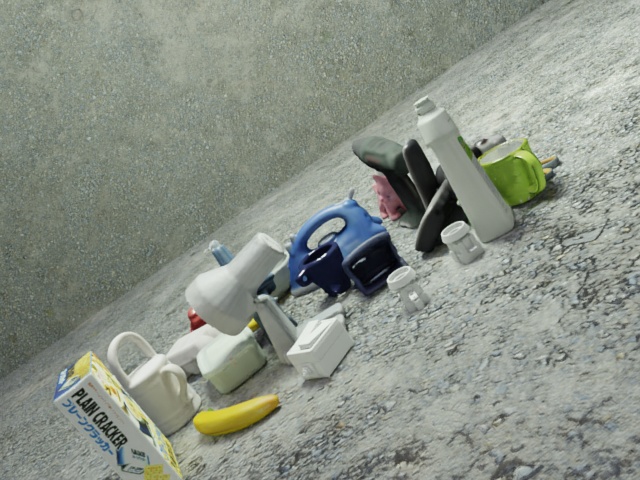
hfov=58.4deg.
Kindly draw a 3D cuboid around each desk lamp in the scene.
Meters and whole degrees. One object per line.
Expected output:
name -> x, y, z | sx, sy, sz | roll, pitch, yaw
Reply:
desk lamp -> -0.094, 0.107, 0.988 | 0.203, 0.214, 0.118 | -33, 14, 6

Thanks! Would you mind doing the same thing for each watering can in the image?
watering can -> -0.318, 0.257, 1.041 | 0.172, 0.194, 0.101 | -32, 14, 10

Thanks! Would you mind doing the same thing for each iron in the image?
iron -> 0.011, 0.004, 1.250 | 0.258, 0.141, 0.118 | -33, 14, 7

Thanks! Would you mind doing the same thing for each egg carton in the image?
egg carton -> -0.267, 0.243, 1.239 | 0.150, 0.069, 0.107 | -29, 14, 20

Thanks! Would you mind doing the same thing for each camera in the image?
camera -> 0.307, -0.158, 1.197 | 0.143, 0.101, 0.136 | -38, 14, -15

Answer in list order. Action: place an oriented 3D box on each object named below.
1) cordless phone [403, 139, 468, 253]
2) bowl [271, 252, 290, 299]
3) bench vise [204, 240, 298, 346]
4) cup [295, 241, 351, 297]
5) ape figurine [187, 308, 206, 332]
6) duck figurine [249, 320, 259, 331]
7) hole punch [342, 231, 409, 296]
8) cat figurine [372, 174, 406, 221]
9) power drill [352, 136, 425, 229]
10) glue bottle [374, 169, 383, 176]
cordless phone -> 0.187, -0.084, 1.042 | 0.094, 0.185, 0.148 | -25, 16, 33
bowl -> -0.121, 0.105, 1.363 | 0.167, 0.075, 0.167 | -32, 14, 9
bench vise -> -0.133, 0.089, 1.130 | 0.122, 0.220, 0.206 | -42, 15, -28
cup -> 0.011, 0.072, 1.118 | 0.118, 0.095, 0.091 | -44, 16, -35
ape figurine -> -0.286, 0.203, 1.377 | 0.078, 0.092, 0.076 | -33, 14, 5
duck figurine -> -0.175, 0.161, 1.271 | 0.104, 0.086, 0.077 | -31, 14, 13
hole punch -> 0.090, 0.038, 1.054 | 0.109, 0.091, 0.101 | -35, 13, -4
cat figurine -> 0.160, -0.112, 1.353 | 0.067, 0.118, 0.127 | -37, 14, -10
power drill -> 0.158, -0.131, 1.224 | 0.076, 0.208, 0.229 | -37, 14, -9
glue bottle -> 0.164, -0.167, 1.417 | 0.078, 0.173, 0.037 | -27, 16, 29
